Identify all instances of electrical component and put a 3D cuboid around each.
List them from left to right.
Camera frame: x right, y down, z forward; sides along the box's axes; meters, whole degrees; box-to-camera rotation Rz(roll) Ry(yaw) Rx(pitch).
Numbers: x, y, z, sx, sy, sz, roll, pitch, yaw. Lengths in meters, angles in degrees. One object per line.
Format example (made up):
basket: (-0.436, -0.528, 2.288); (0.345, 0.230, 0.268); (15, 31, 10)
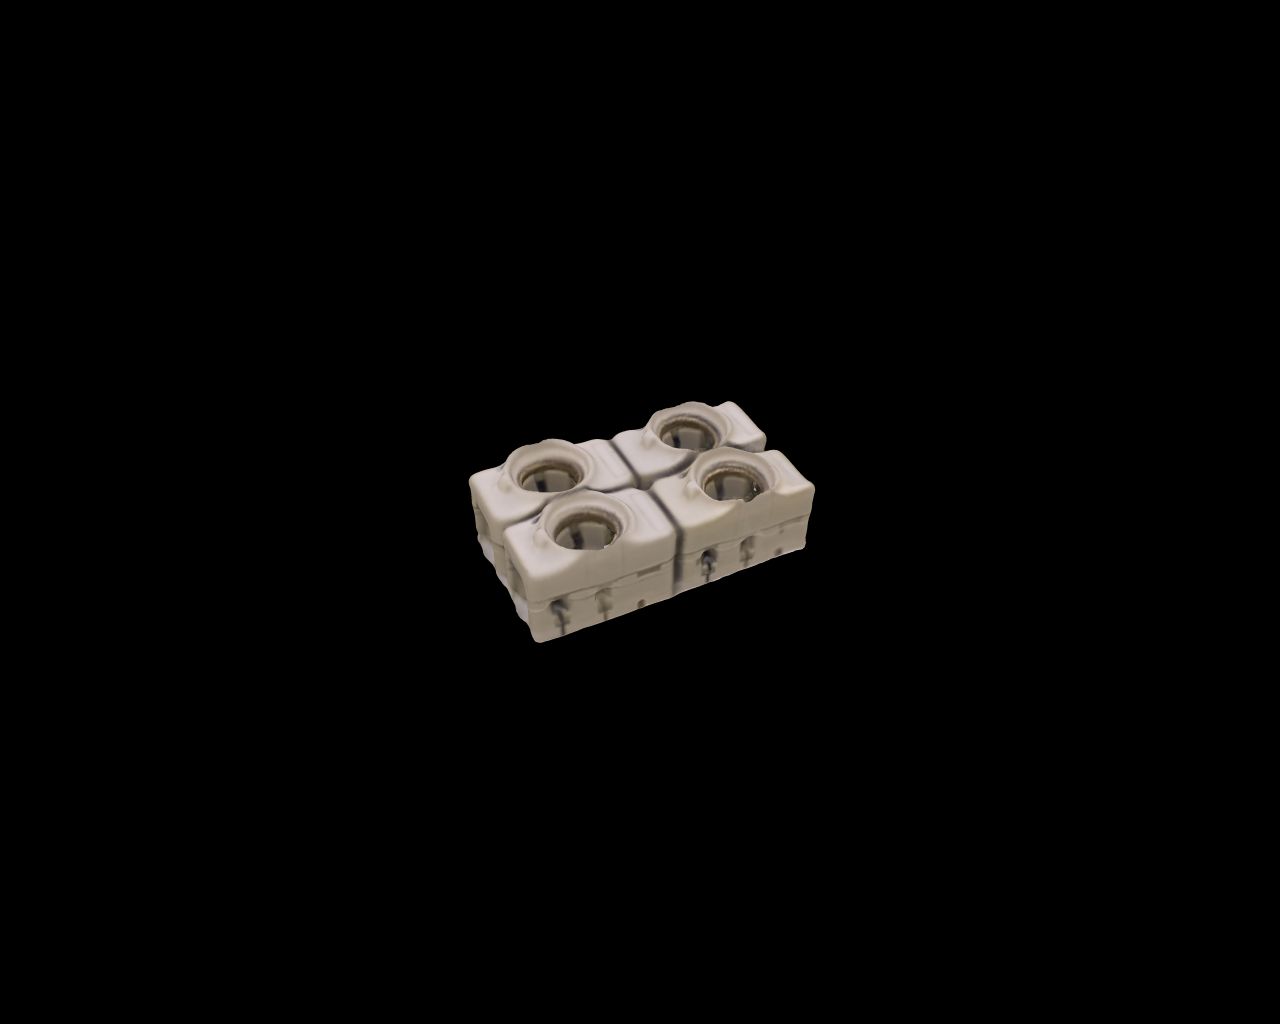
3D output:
electrical component: (0.001, -0.003, 0.650); (0.186, 0.060, 0.105); (-18, 44, -19)
